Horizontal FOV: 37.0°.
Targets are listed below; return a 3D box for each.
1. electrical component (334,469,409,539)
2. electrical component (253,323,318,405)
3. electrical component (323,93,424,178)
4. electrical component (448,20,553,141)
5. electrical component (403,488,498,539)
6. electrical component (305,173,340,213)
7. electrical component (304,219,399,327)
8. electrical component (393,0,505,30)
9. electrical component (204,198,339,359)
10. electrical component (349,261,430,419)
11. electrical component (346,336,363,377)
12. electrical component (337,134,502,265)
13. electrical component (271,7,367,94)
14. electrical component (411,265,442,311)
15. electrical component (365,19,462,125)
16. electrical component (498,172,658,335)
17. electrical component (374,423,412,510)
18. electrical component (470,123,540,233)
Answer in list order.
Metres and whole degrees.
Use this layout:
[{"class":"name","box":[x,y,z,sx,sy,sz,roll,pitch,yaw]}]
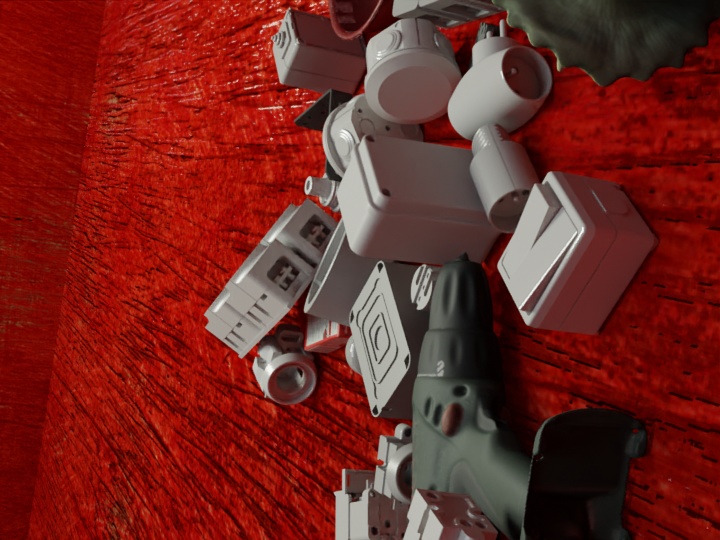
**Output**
[{"class":"electrical component","box":[0.011,0.206,0.898,0.064,0.042,0.081,-29,57,57]},{"class":"electrical component","box":[-0.076,0.103,1.108,0.057,0.058,0.078,-124,47,-61]},{"class":"electrical component","box":[0.012,-0.116,0.948,0.051,0.080,0.080,-25,61,57]},{"class":"electrical component","box":[0.102,-0.145,0.795,0.077,0.043,0.079,147,127,-60]},{"class":"electrical component","box":[0.049,0.167,0.641,0.066,0.048,0.055,-134,58,-64]},{"class":"electrical component","box":[-0.021,-0.076,1.030,0.043,0.062,0.043,-172,90,-67]},{"class":"electrical component","box":[0.000,0.000,0.948,0.108,0.060,0.108,-156,90,-83]},{"class":"electrical component","box":[0.082,-0.251,0.850,0.150,0.062,0.089,-172,89,-66]},{"class":"electrical component","box":[-0.091,0.009,1.084,0.105,0.060,0.186,-54,5,-27]},{"class":"electrical component","box":[0.040,0.057,0.857,0.113,0.057,0.078,-105,32,-41]},{"class":"electrical component","box":[0.008,0.072,0.944,0.062,0.048,0.048,173,104,-72]},{"class":"electrical component","box":[0.047,-0.052,0.804,0.078,0.113,0.057,-104,29,-41]},{"class":"electrical component","box":[-0.047,-0.218,1.091,0.061,0.096,0.061,120,148,-41]},{"class":"electrical component","box":[0.067,0.016,0.820,0.040,0.046,0.040,-172,90,-67]},{"class":"electrical component","box":[0.043,-0.164,0.892,0.080,0.080,0.051,125,150,-46]},{"class":"electrical component","box":[0.127,-0.005,0.672,0.061,0.061,0.096,-110,36,-47]},{"class":"electrical component","box":[0.039,0.157,0.844,0.055,0.048,0.066,180,97,-74]},{"class":"electrical component","box":[0.102,-0.070,0.771,0.081,0.043,0.043,-105,32,-42]}]
